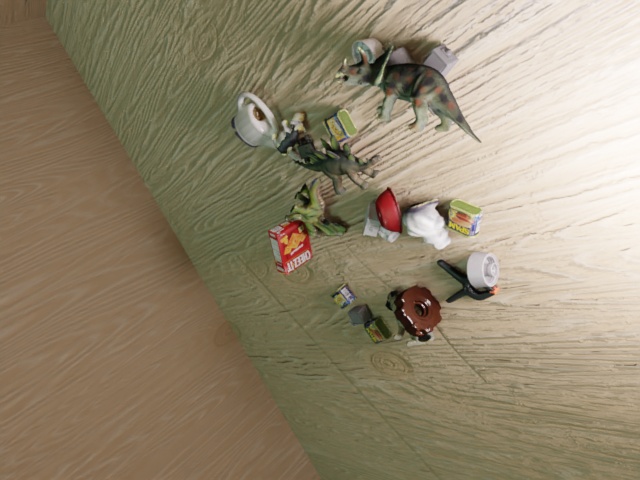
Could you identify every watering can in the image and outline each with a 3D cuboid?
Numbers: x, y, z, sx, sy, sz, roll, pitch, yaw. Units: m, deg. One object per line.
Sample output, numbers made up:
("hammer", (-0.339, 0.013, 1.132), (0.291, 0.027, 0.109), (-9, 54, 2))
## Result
("watering can", (-0.229, -0.428, 2.057), (0.106, 0.345, 0.222), (-43, 14, -33))

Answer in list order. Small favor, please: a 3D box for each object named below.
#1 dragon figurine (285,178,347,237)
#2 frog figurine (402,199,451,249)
("dragon figurine", (0.006, -0.101, 2.015), (0.242, 0.124, 0.405), (31, -24, -11))
("frog figurine", (0.336, -0.040, 1.624), (0.136, 0.159, 0.124), (-16, 3, 37))
